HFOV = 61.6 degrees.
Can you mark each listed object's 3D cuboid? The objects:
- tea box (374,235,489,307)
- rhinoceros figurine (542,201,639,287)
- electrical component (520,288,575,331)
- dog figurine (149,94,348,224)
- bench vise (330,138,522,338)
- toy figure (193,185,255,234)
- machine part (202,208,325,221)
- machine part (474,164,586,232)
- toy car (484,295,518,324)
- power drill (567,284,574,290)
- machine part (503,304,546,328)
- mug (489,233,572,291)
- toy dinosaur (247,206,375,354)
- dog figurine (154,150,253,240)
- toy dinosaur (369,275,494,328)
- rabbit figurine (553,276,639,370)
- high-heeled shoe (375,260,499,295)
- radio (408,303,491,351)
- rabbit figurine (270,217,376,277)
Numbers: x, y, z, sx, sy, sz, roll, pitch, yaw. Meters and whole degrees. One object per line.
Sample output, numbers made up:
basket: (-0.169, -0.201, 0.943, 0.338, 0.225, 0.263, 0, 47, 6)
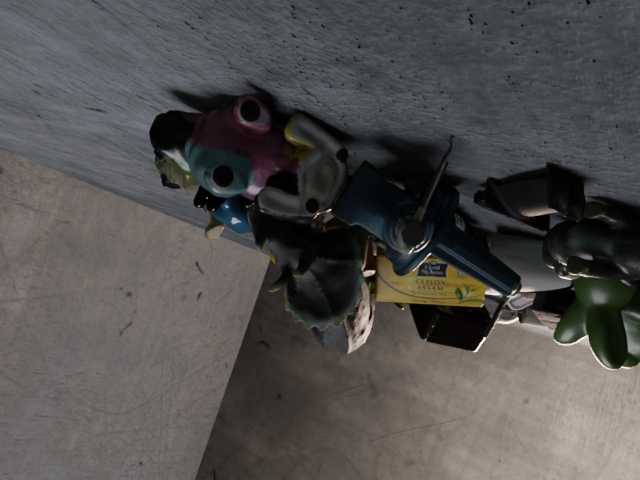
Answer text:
tea box: (0.171, 0.045, 0.836, 0.170, 0.068, 0.098, 2, 128, 8)
rhinoceros figurine: (0.299, 0.007, 0.526, 0.112, 0.073, 0.190, 10, 177, -28)
electrical component: (0.340, 0.097, 0.779, 0.119, 0.048, 0.074, 6, 152, 46)
dog figurine: (-0.092, -0.094, 0.620, 0.191, 0.108, 0.219, 19, 179, -29)
bench vise: (0.131, -0.002, 0.590, 0.240, 0.129, 0.224, 33, 178, -7)
toy figure: (-0.087, -0.048, 0.758, 0.180, 0.089, 0.082, 23, -159, -50)
machine part: (-0.105, -0.061, 1.022, 0.202, 0.087, 0.201, 15, 173, 44)
machine part: (0.208, -0.038, 0.528, 0.084, 0.039, 0.139, 27, 176, -3)
toy car: (0.388, 0.126, 1.154, 0.162, 0.103, 0.109, 16, 173, 7)
power drill: (0.452, 0.100, 0.833, 0.207, 0.086, 0.232, 13, 169, 10)
machine part: (0.460, 0.131, 0.989, 0.243, 0.079, 0.079, 7, 172, 10)
mug: (0.296, 0.039, 0.750, 0.107, 0.081, 0.109, 5, 163, 27)
toy dinosaur: (0.023, 0.088, 0.763, 0.131, 0.192, 0.404, -3, 139, 14)
dog figurine: (-0.157, -0.106, 0.864, 0.172, 0.121, 0.191, -4, -141, -40)
toy dinosaur: (0.174, 0.096, 1.256, 0.472, 0.105, 0.198, 20, -169, -1)
rabbit figurine: (0.351, 0.070, 0.651, 0.170, 0.159, 0.121, 40, 173, -31)
high-heeled shoe: (0.237, 0.061, 1.006, 0.249, 0.086, 0.145, -1, 153, 30)
radio: (0.243, 0.111, 1.061, 0.131, 0.073, 0.230, 16, -150, -13)
rabbit figurine: (-0.002, -0.003, 0.902, 0.173, 0.162, 0.122, -4, -176, -25)
